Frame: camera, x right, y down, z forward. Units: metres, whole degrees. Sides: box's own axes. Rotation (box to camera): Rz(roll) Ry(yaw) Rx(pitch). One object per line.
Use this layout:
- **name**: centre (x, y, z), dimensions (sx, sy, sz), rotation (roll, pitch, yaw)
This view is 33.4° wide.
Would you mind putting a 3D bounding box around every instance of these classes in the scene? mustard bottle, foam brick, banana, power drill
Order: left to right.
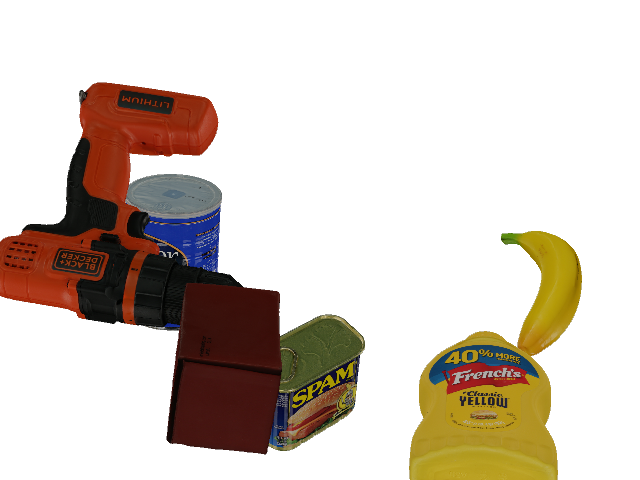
- **power drill**: centre (-0.131, -0.025, 0.786), dimensions (0.184, 0.187, 0.057), rotation (10, -34, 2)
- **foam brick**: centre (-0.049, 0.064, 0.551), dimensions (0.053, 0.051, 0.078), rotation (7, 26, -6)
- **mustard bottle**: centre (0.119, 0.119, 0.772), dimensions (0.096, 0.058, 0.191), rotation (0, 23, 10)
- **banana**: centre (0.213, 0.042, 1.007), dimensions (0.070, 0.037, 0.197), rotation (-25, 25, 18)

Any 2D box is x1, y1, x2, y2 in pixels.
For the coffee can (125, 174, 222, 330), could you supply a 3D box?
- **coffee can**: centre (-0.161, 0.012, 1.157), dimensions (0.103, 0.140, 0.103), rotation (4, 26, -2)

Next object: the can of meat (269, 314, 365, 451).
- **can of meat**: centre (-0.013, 0.126, 0.939), dimensions (0.101, 0.084, 0.057), rotation (-25, 48, -30)
